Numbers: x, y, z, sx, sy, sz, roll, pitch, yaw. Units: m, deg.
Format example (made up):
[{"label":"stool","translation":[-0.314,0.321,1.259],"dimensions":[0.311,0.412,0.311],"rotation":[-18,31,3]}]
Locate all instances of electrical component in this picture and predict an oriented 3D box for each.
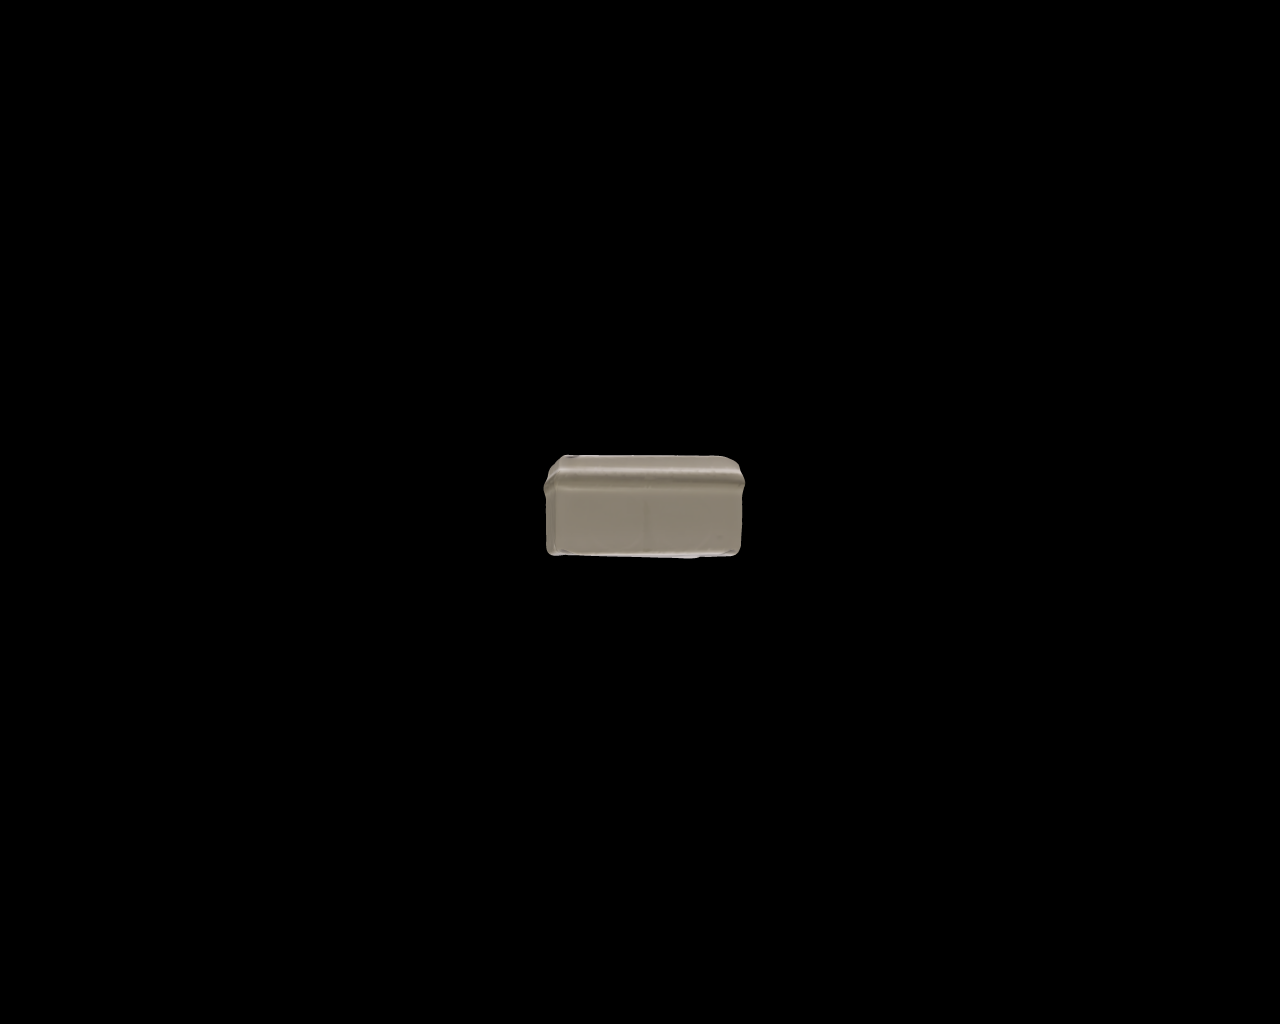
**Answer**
[{"label":"electrical component","translation":[0.001,-0.003,0.650],"dimensions":[0.113,0.057,0.078],"rotation":[1,-4,-11]}]
